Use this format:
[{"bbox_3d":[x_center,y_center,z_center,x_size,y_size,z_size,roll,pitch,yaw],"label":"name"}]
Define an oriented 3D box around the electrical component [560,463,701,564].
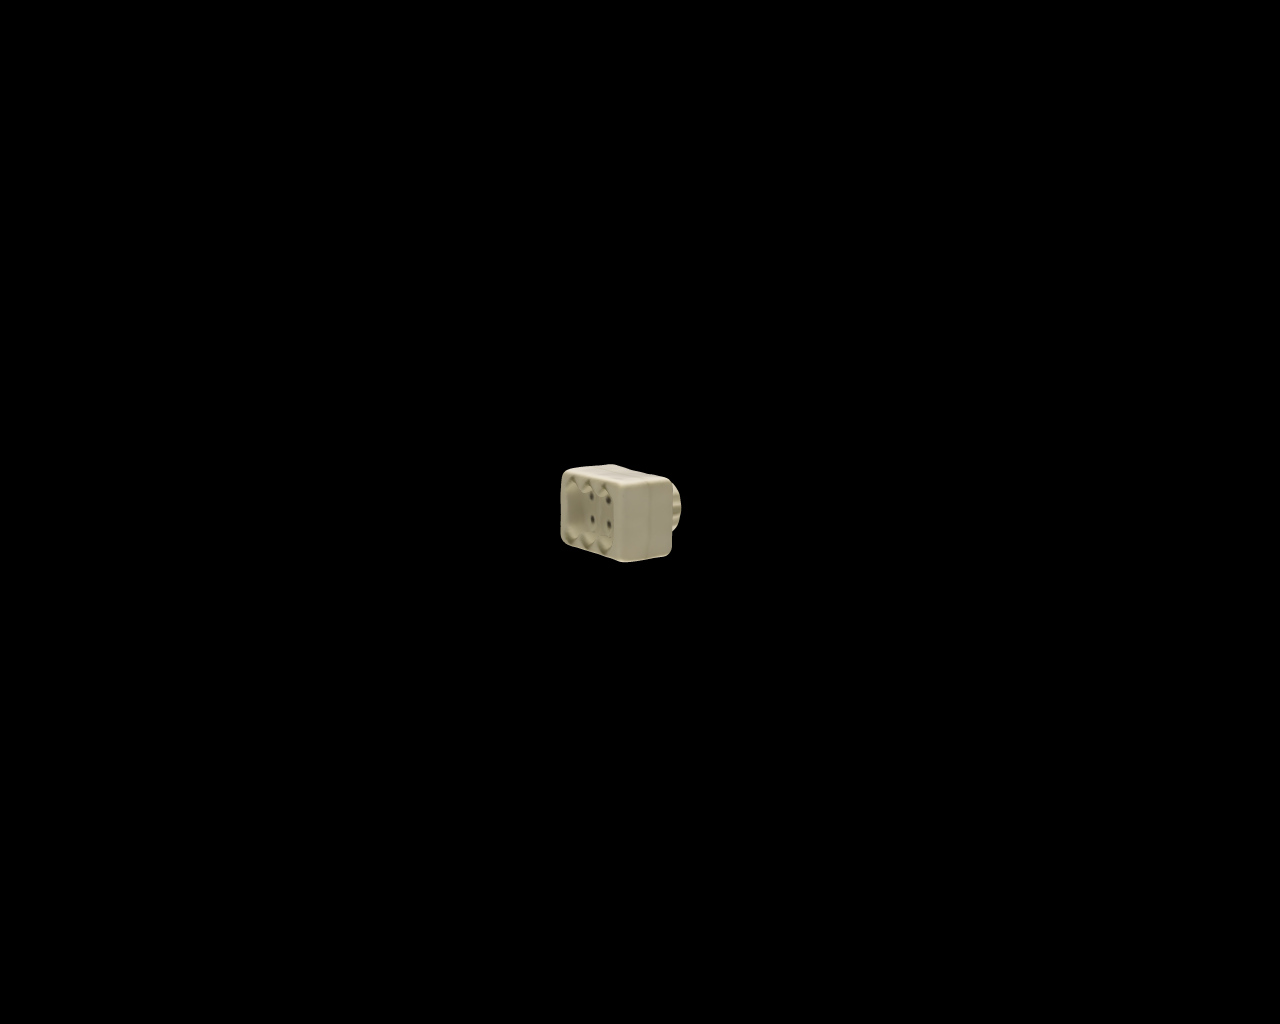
[{"bbox_3d":[0.001,-0.003,0.650,0.077,0.047,0.066,-8,14,-35],"label":"electrical component"}]
